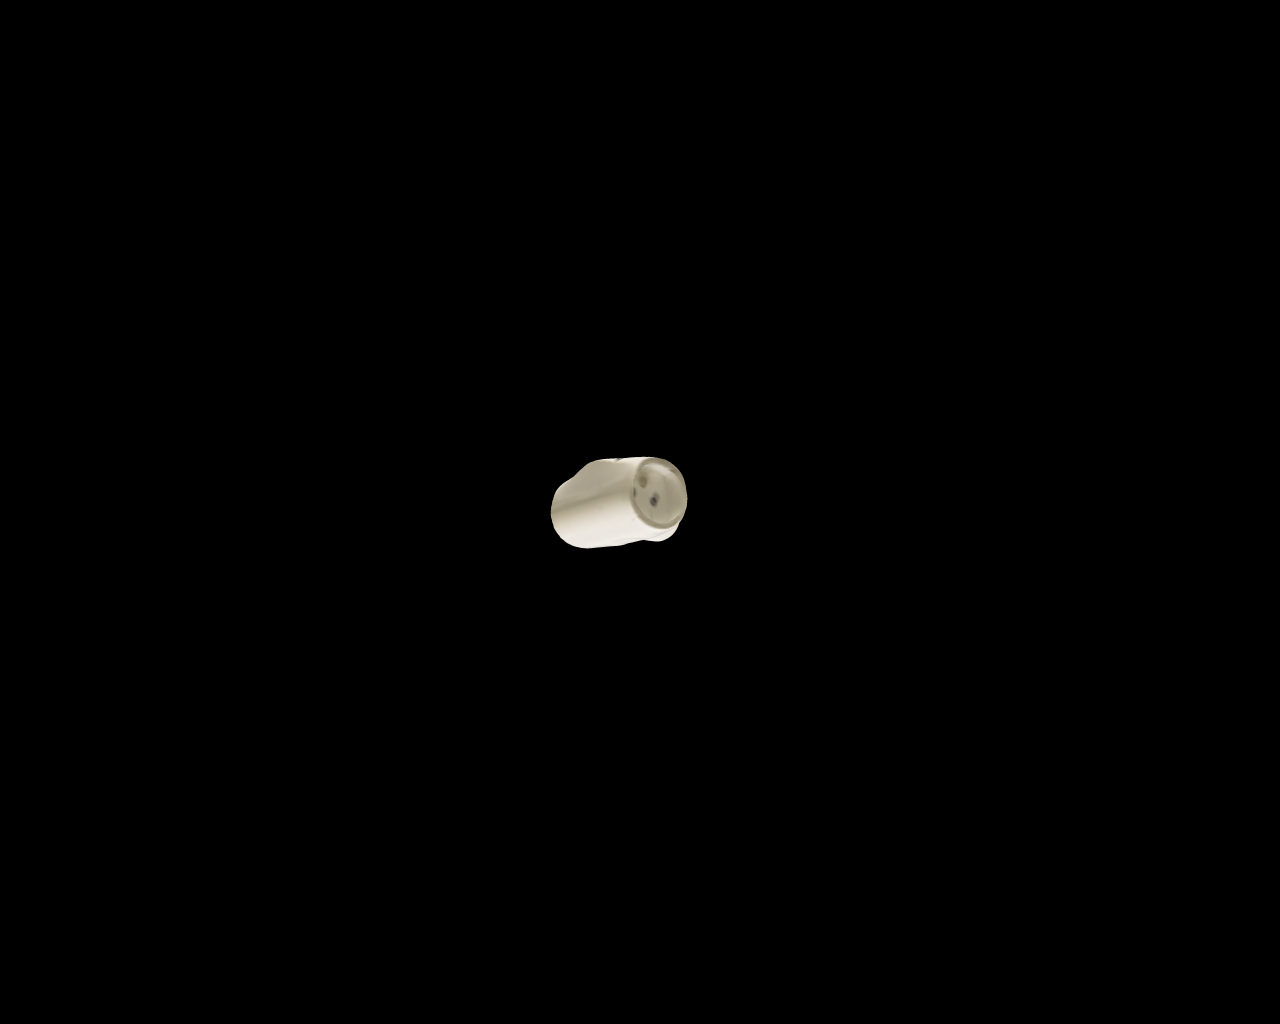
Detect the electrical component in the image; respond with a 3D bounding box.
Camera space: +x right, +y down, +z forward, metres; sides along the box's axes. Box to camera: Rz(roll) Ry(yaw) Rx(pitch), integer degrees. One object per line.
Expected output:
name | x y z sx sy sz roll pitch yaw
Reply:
electrical component | 0.001 -0.003 0.650 0.079 0.043 0.077 11 -17 -38
